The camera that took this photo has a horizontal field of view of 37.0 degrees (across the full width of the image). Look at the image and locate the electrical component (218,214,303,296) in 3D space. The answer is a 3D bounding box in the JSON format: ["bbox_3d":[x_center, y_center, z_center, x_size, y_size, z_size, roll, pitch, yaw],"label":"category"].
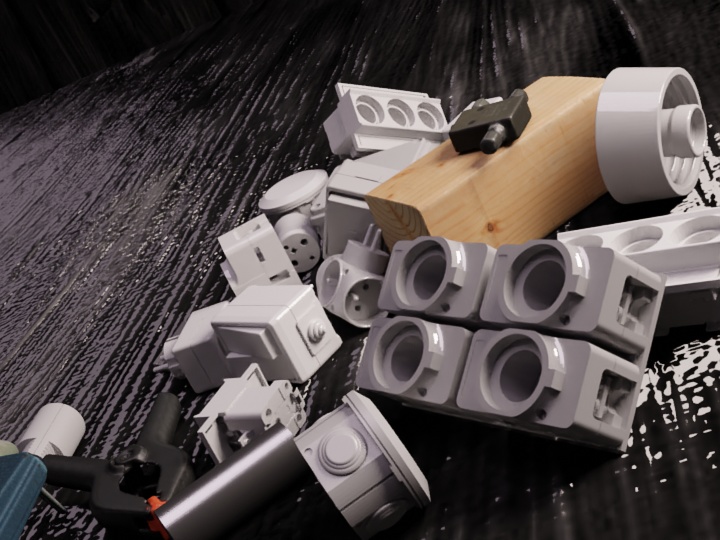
[{"bbox_3d":[-0.087,0.005,0.958,0.056,0.089,0.050,-28,22,-4],"label":"electrical component"}]

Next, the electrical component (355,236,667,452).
[{"bbox_3d":[0.084,0.039,0.669,0.186,0.060,0.105,4,74,51],"label":"electrical component"}]

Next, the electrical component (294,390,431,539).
[{"bbox_3d":[0.002,0.116,0.636,0.051,0.080,0.080,-35,23,-6],"label":"electrical component"}]

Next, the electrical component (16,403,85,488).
[{"bbox_3d":[-0.262,0.151,0.891,0.043,0.043,0.081,-20,23,16],"label":"electrical component"}]

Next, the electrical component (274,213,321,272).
[{"bbox_3d":[-0.062,-0.026,1.059,0.045,0.045,0.055,-26,23,2],"label":"electrical component"}]

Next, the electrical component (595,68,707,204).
[{"bbox_3d":[0.234,-0.106,0.837,0.060,0.108,0.108,0,34,37],"label":"electrical component"}]

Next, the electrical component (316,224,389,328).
[{"bbox_3d":[0.000,0.000,0.903,0.079,0.044,0.077,-69,23,8],"label":"electrical component"}]

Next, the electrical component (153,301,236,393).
[{"bbox_3d":[-0.144,0.071,0.931,0.077,0.047,0.065,-19,24,18],"label":"electrical component"}]

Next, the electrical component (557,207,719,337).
[{"bbox_3d":[0.188,0.005,0.696,0.121,0.063,0.078,-9,28,36],"label":"electrical component"}]

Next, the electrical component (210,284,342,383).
[{"bbox_3d":[-0.066,0.053,0.867,0.096,0.061,0.061,-2,33,45],"label":"electrical component"}]

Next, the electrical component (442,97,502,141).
[{"bbox_3d":[0.136,-0.140,1.089,0.077,0.047,0.066,-3,32,44],"label":"electrical component"}]

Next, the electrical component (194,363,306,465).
[{"bbox_3d":[-0.078,0.108,0.788,0.064,0.042,0.081,-7,30,32],"label":"electrical component"}]

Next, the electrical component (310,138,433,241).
[{"bbox_3d":[0.019,-0.071,1.052,0.109,0.056,0.108,-16,25,24],"label":"electrical component"}]

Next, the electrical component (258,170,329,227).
[{"bbox_3d":[-0.063,-0.069,1.145,0.080,0.051,0.080,-22,23,10],"label":"electrical component"}]

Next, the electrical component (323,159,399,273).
[{"bbox_3d":[0.003,-0.041,0.966,0.062,0.096,0.061,14,36,13],"label":"electrical component"}]

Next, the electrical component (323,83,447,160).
[{"bbox_3d":[0.028,-0.151,1.141,0.121,0.078,0.063,0,-27,-37],"label":"electrical component"}]
